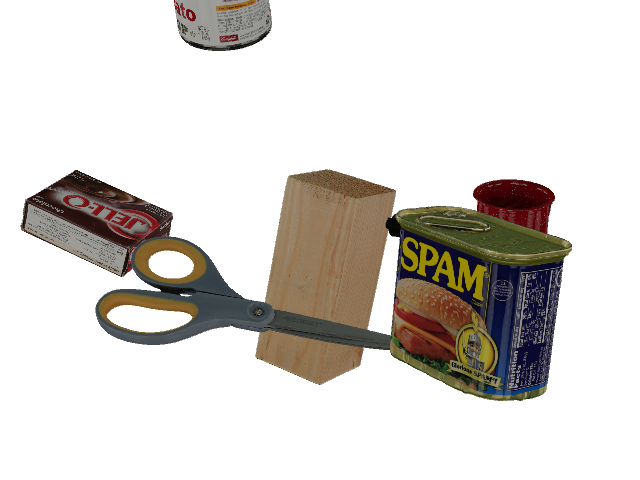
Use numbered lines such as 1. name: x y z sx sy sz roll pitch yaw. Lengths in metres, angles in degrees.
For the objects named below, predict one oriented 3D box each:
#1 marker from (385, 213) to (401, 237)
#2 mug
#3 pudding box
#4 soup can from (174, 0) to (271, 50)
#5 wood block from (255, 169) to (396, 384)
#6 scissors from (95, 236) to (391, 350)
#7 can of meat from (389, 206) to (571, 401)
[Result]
1. marker: 0.106 0.000 0.826 0.121 0.020 0.020 16 7 27
2. mug: 0.231 -0.021 1.252 0.093 0.081 0.117 21 33 38
3. pudding box: -0.209 -0.018 1.005 0.113 0.039 0.090 22 27 10
4. soup can: -0.068 -0.188 0.717 0.068 0.102 0.068 -2 39 1
5. wood block: 0.004 0.036 1.154 0.090 0.206 0.090 19 18 27
6. scissors: -0.049 0.036 0.721 0.201 0.096 0.016 -1 -40 -1
7. can of meat: 0.084 0.033 0.591 0.057 0.084 0.102 -7 18 -35
